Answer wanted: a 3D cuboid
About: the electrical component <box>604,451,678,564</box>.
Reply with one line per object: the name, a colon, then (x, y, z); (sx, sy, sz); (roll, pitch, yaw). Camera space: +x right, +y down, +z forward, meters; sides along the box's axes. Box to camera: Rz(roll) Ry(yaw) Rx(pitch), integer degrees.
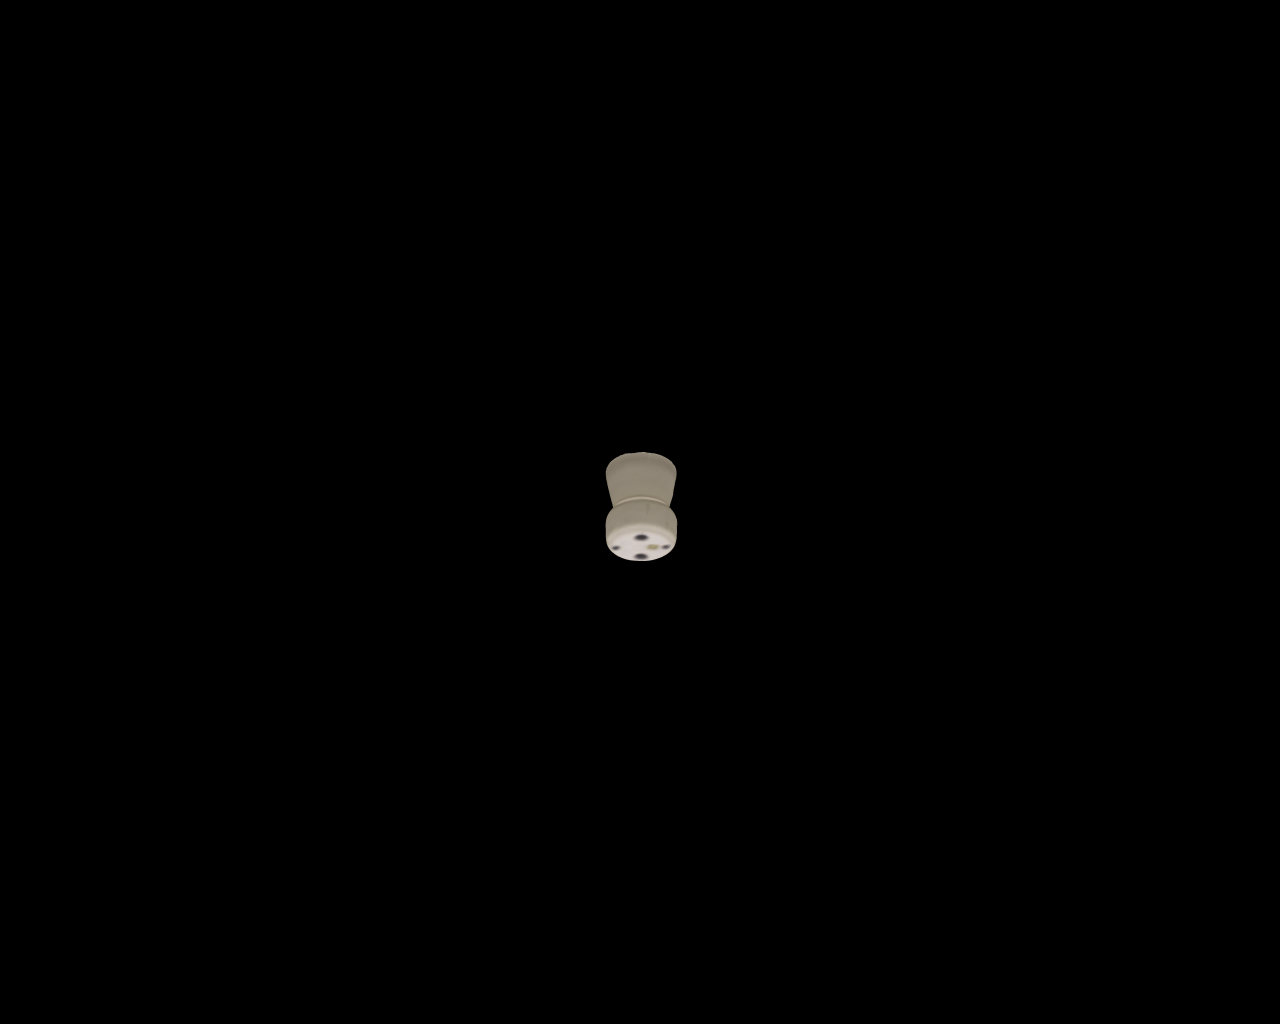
electrical component: (0.001, -0.003, 0.650); (0.045, 0.055, 0.044); (0, -32, 0)
